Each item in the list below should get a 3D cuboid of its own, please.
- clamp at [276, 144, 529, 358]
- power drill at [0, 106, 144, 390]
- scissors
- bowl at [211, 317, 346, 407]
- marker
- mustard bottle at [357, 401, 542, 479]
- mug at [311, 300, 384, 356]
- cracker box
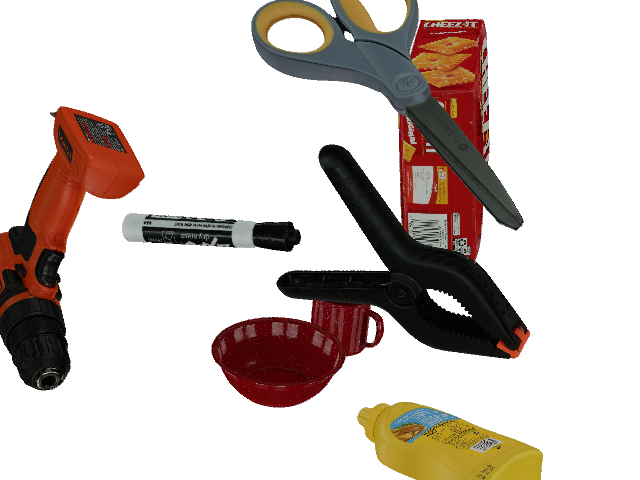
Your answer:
[{"bbox_3d":[0.066,0.022,0.825,0.210,0.165,0.036,25,46,15],"label":"clamp"},{"bbox_3d":[-0.209,0.002,0.853,0.057,0.188,0.185,17,25,-38],"label":"power drill"},{"bbox_3d":[0.022,-0.071,0.512,0.096,0.202,0.016,-14,-40,1],"label":"scissors"},{"bbox_3d":[-0.051,0.154,1.291,0.162,0.055,0.162,3,25,-2],"label":"bowl"},{"bbox_3d":[-0.070,-0.005,0.684,0.121,0.020,0.020,3,1,20],"label":"marker"},{"bbox_3d":[0.111,0.200,1.032,0.096,0.058,0.192,-16,24,-42],"label":"mustard bottle"},{"bbox_3d":[0.038,0.115,1.505,0.117,0.081,0.093,16,22,29],"label":"mug"},{"bbox_3d":[0.118,-0.097,0.983,0.072,0.164,0.213,1,27,11],"label":"cracker box"}]
